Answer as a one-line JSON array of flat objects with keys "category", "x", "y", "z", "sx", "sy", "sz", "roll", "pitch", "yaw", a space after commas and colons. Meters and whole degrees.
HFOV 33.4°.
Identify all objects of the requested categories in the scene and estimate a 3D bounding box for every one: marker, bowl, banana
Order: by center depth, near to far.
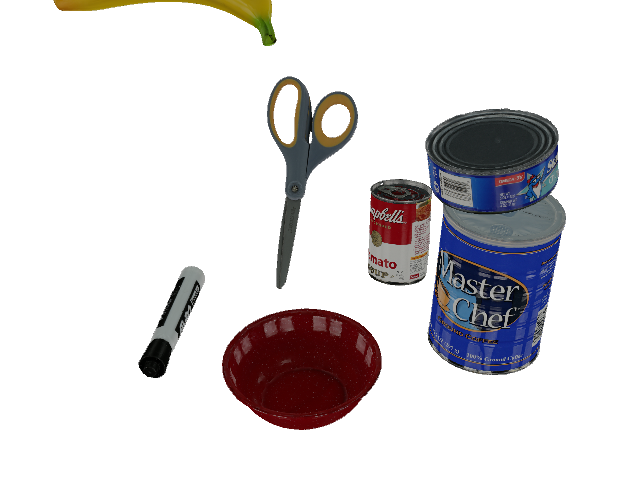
[{"category": "marker", "x": -0.104, "y": 0.057, "z": 0.756, "sx": 0.020, "sy": 0.020, "sz": 0.121, "roll": 0, "pitch": 30, "yaw": 9}, {"category": "banana", "x": -0.120, "y": -0.205, "z": 0.873, "sx": 0.198, "sy": 0.069, "sz": 0.037, "roll": 11, "pitch": -41, "yaw": 16}, {"category": "bowl", "x": -0.017, "y": 0.141, "z": 1.089, "sx": 0.162, "sy": 0.055, "sz": 0.162, "roll": -2, "pitch": 36, "yaw": 2}]

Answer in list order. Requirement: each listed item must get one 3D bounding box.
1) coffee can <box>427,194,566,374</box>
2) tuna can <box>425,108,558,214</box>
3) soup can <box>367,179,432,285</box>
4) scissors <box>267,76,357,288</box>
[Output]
[{"category": "coffee can", "x": 0.151, "y": 0.031, "z": 0.932, "sx": 0.103, "sy": 0.140, "sz": 0.103, "roll": 2, "pitch": 33, "yaw": -1}, {"category": "tuna can", "x": 0.113, "y": -0.052, "z": 0.701, "sx": 0.086, "sy": 0.034, "sz": 0.086, "roll": -7, "pitch": 33, "yaw": 4}, {"category": "soup can", "x": 0.088, "y": -0.009, "z": 1.190, "sx": 0.068, "sy": 0.102, "sz": 0.068, "roll": 1, "pitch": 24, "yaw": -1}, {"category": "scissors", "x": -0.006, "y": -0.059, "z": 1.025, "sx": 0.096, "sy": 0.202, "sz": 0.016, "roll": -6, "pitch": -1, "yaw": 3}]
